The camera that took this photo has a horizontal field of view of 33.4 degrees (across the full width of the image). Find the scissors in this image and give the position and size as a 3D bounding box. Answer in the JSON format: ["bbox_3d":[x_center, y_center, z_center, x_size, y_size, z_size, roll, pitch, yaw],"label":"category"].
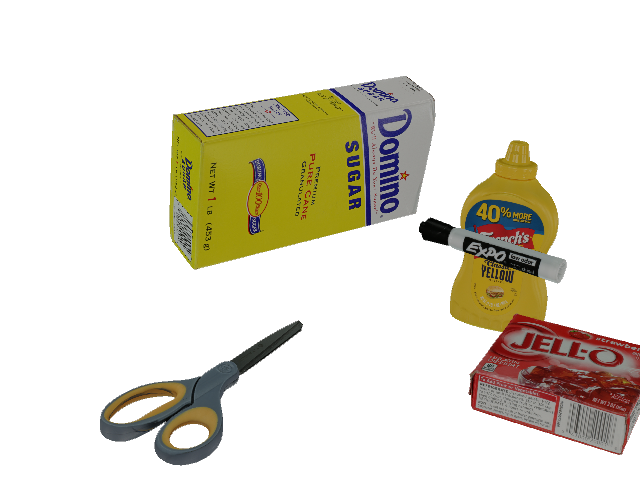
[{"bbox_3d":[-0.066,0.113,0.799,0.201,0.016,0.096,-18,36,-34],"label":"scissors"}]

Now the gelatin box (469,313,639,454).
[{"bbox_3d":[0.139,0.078,0.606,0.089,0.030,0.073,15,30,25],"label":"gelatin box"}]

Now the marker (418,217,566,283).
[{"bbox_3d":[0.131,0.006,0.828,0.121,0.020,0.020,19,10,30],"label":"marker"}]

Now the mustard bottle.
[{"bbox_3d":[0.188,-0.006,1.074,0.096,0.192,0.058,12,19,21],"label":"mustard bottle"}]

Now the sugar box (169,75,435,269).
[{"bbox_3d":[-0.010,-0.046,0.690,0.175,0.093,0.048,-13,39,-28],"label":"sugar box"}]
